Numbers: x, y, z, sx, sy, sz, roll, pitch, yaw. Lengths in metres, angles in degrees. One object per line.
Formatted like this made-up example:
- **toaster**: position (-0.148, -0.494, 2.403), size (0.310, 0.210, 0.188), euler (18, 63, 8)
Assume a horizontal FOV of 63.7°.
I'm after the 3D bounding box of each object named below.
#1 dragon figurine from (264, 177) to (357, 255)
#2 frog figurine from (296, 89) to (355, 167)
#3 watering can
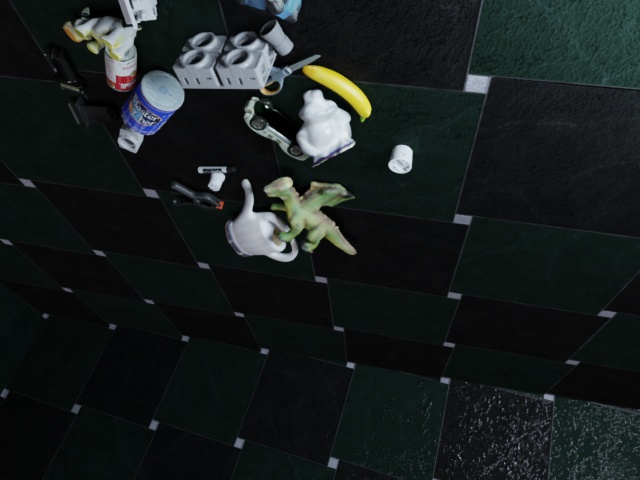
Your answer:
- **dragon figurine**: position (0.005, -0.076, 1.510), size (0.408, 0.125, 0.239), euler (20, 142, -27)
- **frog figurine**: position (0.001, -0.267, 1.194), size (0.136, 0.124, 0.158), euler (-23, 99, 29)
- **watering can**: position (-0.210, -0.049, 1.643), size (0.223, 0.106, 0.341), euler (-10, 129, 32)
